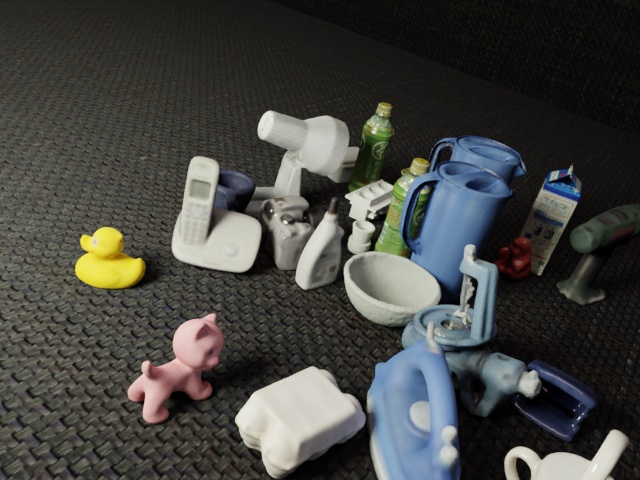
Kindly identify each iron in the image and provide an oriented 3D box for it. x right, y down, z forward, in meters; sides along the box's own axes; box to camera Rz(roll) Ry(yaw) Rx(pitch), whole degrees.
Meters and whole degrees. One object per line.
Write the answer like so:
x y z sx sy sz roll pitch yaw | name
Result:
0.134 0.224 0.696 0.119 0.141 0.258 10 31 -7 | iron

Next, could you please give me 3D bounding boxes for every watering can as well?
0.283 0.283 0.611 0.172 0.194 0.101 23 32 15 | watering can

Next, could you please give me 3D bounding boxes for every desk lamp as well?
-0.060 -0.157 1.169 0.204 0.213 0.117 -3 35 -27 | desk lamp

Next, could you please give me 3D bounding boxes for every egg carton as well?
-0.023 0.221 0.706 0.151 0.069 0.107 -16 42 -41 | egg carton

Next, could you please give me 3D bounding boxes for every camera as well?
-0.036 -0.025 1.074 0.137 0.101 0.142 -3 35 -28 | camera

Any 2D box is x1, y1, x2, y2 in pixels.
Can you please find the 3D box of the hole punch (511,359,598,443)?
0.350 0.220 0.846 0.108 0.091 0.101 30 34 25 | hole punch

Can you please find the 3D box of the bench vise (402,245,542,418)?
0.233 0.126 0.824 0.207 0.220 0.122 26 32 18 | bench vise

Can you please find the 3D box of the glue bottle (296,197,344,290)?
0.009 0.003 0.974 0.078 0.173 0.037 -12 39 -37 | glue bottle

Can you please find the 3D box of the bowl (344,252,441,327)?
0.114 0.094 0.967 0.167 0.075 0.167 11 31 -6 | bowl

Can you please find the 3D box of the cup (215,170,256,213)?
-0.173 -0.068 1.090 0.092 0.095 0.117 7 31 -13 | cup

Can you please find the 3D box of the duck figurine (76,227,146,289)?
-0.322 0.023 0.886 0.104 0.086 0.077 12 31 -5 | duck figurine

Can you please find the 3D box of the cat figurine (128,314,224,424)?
-0.171 0.147 0.715 0.067 0.118 0.128 33 35 29 | cat figurine

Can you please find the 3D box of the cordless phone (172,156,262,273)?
-0.166 -0.042 0.962 0.147 0.185 0.094 11 31 -6 | cordless phone

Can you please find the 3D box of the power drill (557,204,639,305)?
0.572 0.023 1.150 0.230 0.208 0.075 -8 37 -33 | power drill

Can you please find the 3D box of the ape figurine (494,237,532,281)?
0.402 0.034 1.173 0.076 0.092 0.078 17 31 4 | ape figurine
